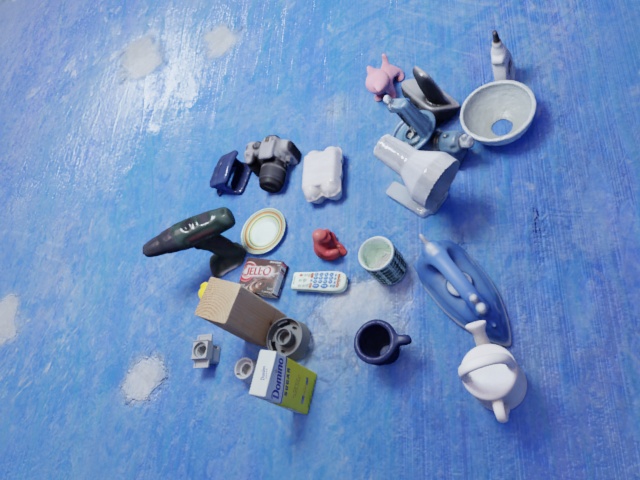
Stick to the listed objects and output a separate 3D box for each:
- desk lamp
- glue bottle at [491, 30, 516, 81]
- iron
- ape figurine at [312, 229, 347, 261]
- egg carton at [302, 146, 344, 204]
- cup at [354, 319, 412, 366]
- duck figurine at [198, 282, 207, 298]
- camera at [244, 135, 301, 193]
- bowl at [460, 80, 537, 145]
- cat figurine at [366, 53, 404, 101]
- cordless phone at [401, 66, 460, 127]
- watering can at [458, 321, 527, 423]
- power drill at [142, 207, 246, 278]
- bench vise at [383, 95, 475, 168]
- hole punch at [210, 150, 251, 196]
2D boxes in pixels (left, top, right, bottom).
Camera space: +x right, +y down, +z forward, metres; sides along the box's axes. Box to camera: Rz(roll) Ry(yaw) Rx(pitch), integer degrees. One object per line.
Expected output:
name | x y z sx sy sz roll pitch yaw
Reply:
desk lamp | 0.209 -0.135 1.241 0.202 0.214 0.118 35 84 36
glue bottle | 0.412 -0.413 1.305 0.037 0.174 0.078 3 66 29
iron | 0.281 0.093 1.129 0.118 0.142 0.257 -39 54 4
ape figurine | 0.012 0.005 1.346 0.076 0.092 0.078 -10 61 23
egg carton | 0.009 -0.165 1.451 0.107 0.070 0.150 -10 61 23
cup | 0.139 0.216 1.168 0.117 0.095 0.091 -11 60 22
duck figurine | -0.264 0.149 1.419 0.077 0.086 0.104 -36 54 7
camera | -0.140 -0.202 1.528 0.142 0.101 0.137 -3 64 27
bowl | 0.407 -0.275 1.297 0.167 0.075 0.167 -12 60 22
cat figurine | 0.158 -0.418 1.475 0.067 0.118 0.128 8 69 31
cordless phone | 0.246 -0.367 1.360 0.094 0.186 0.147 -43 54 2
watering can | 0.297 0.230 1.016 0.101 0.195 0.172 -37 54 6
power drill | -0.291 0.013 1.427 0.229 0.209 0.075 -31 55 10
bench vise | 0.238 -0.257 1.285 0.206 0.220 0.121 -4 64 26
hole punch | -0.260 -0.187 1.589 0.100 0.091 0.109 6 68 30
